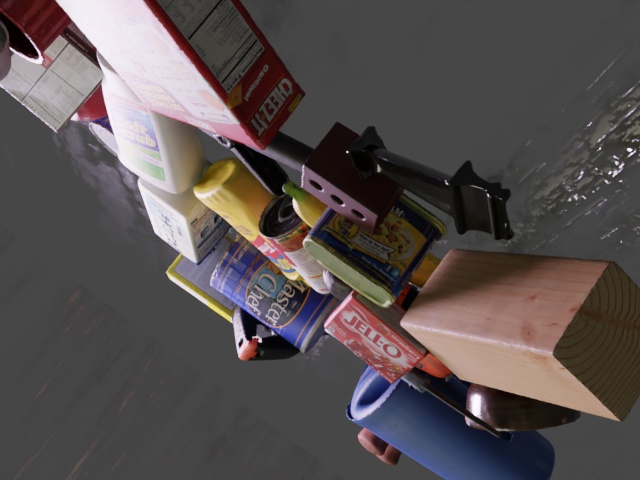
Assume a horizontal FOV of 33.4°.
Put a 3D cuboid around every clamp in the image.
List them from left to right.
[{"bbox_3d":[-0.072,-0.104,1.000,0.171,0.039,0.120,39,155,-19],"label":"clamp"},{"bbox_3d":[-0.043,0.103,1.347,0.164,0.036,0.209,31,-154,0],"label":"clamp"}]

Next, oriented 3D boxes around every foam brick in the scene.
[{"bbox_3d":[0.029,-0.052,0.901,0.078,0.051,0.053,35,164,9],"label":"foam brick"}]

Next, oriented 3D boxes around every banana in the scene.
[{"bbox_3d":[0.050,0.003,1.015,0.198,0.037,0.069,29,-173,3],"label":"banana"}]

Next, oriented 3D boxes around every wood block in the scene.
[{"bbox_3d":[0.171,0.071,0.878,0.090,0.090,0.206,43,163,-22],"label":"wood block"}]

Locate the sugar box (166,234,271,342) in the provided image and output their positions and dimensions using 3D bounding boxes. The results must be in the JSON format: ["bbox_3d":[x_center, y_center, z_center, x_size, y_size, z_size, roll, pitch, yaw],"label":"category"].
[{"bbox_3d":[-0.112,0.062,1.461,0.176,0.093,0.048,36,167,7],"label":"sugar box"}]

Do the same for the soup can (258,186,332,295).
[{"bbox_3d":[-0.007,0.001,1.105,0.069,0.068,0.102,18,156,50],"label":"soup can"}]

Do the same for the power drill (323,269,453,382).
[{"bbox_3d":[0.089,0.085,1.093,0.184,0.057,0.187,30,173,8],"label":"power drill"}]

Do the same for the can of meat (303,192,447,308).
[{"bbox_3d":[0.047,-0.002,0.948,0.102,0.084,0.057,35,164,4],"label":"can of meat"}]

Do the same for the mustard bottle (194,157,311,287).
[{"bbox_3d":[-0.049,-0.010,1.182,0.191,0.058,0.096,43,162,-22],"label":"mustard bottle"}]

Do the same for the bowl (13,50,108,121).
[{"bbox_3d":[-0.292,-0.185,1.208,0.162,0.055,0.162,34,165,10],"label":"bowl"}]

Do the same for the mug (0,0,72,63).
[{"bbox_3d":[-0.270,-0.230,0.978,0.093,0.081,0.117,29,163,26],"label":"mug"}]

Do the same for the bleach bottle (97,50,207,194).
[{"bbox_3d":[-0.181,-0.141,1.087,0.103,0.068,0.251,32,162,16],"label":"bleach bottle"}]

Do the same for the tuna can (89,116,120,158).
[{"bbox_3d":[-0.238,-0.125,1.302,0.086,0.033,0.086,34,164,11],"label":"tuna can"}]

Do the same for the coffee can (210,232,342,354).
[{"bbox_3d":[-0.045,0.054,1.273,0.140,0.102,0.103,35,165,8],"label":"coffee can"}]

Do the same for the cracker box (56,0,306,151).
[{"bbox_3d":[-0.128,-0.178,0.843,0.164,0.072,0.213,23,161,43],"label":"cracker box"}]

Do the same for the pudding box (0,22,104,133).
[{"bbox_3d":[-0.277,-0.179,1.120,0.090,0.039,0.114,40,129,-16],"label":"pudding box"}]

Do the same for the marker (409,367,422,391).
[{"bbox_3d":[0.092,0.119,1.205,0.020,0.020,0.121,56,-170,-50],"label":"marker"}]

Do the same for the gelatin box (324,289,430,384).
[{"bbox_3d":[0.055,0.086,0.993,0.089,0.030,0.073,40,145,2],"label":"gelatin box"}]

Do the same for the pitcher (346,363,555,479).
[{"bbox_3d":[0.167,0.220,1.276,0.242,0.145,0.149,36,-174,-12],"label":"pitcher"}]

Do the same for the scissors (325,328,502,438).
[{"bbox_3d":[0.095,0.136,1.064,0.202,0.016,0.096,31,-176,12],"label":"scissors"}]
